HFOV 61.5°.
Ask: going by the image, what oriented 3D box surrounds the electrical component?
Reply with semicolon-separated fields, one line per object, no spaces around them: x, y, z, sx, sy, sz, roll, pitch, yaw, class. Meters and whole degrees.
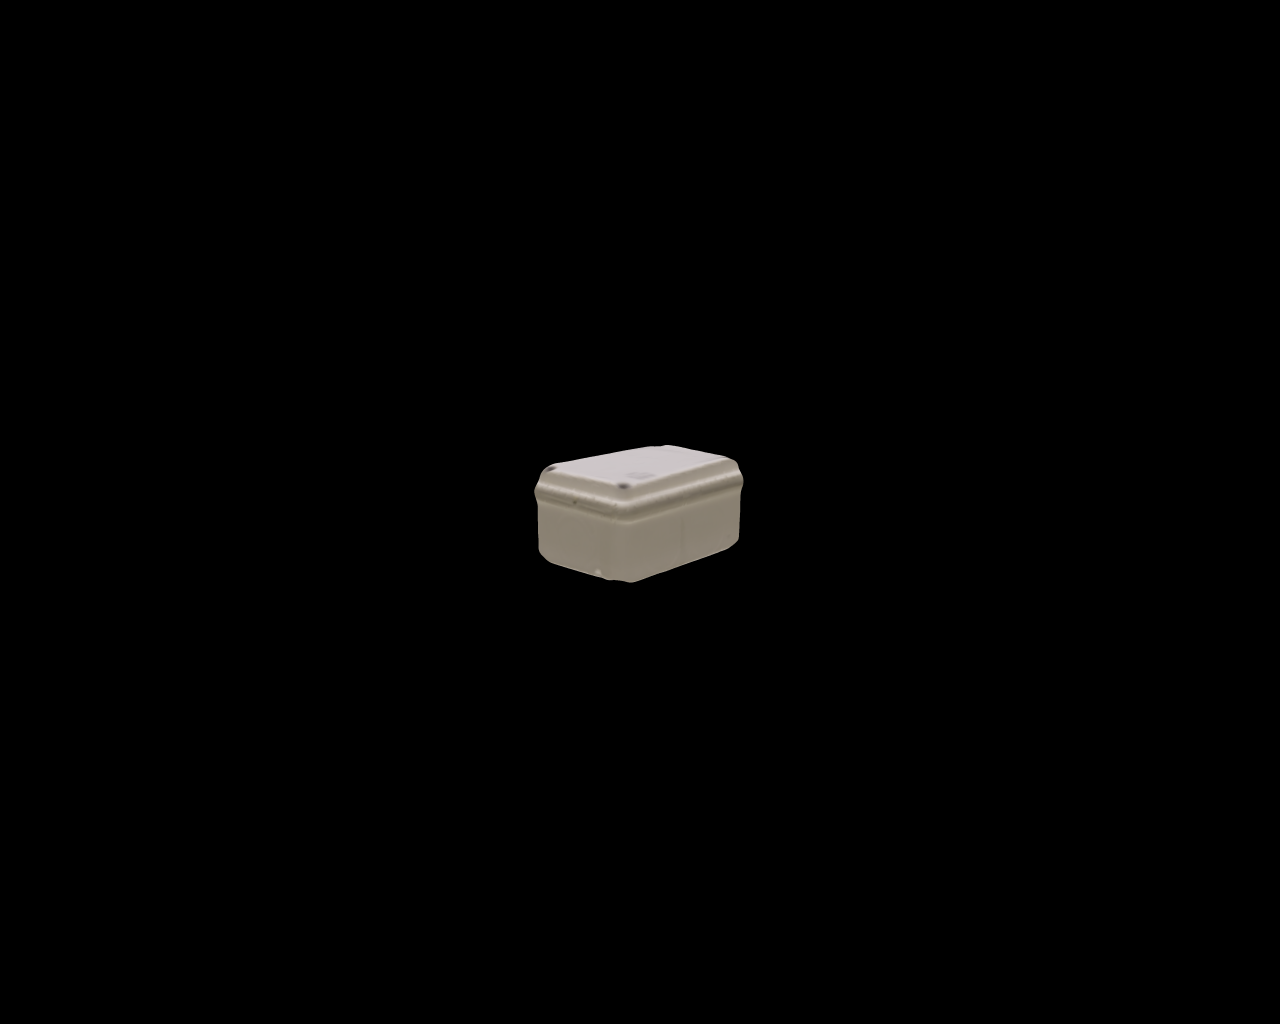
0.001;-0.003;0.650;0.078;0.057;0.113;14;20;42;electrical component
